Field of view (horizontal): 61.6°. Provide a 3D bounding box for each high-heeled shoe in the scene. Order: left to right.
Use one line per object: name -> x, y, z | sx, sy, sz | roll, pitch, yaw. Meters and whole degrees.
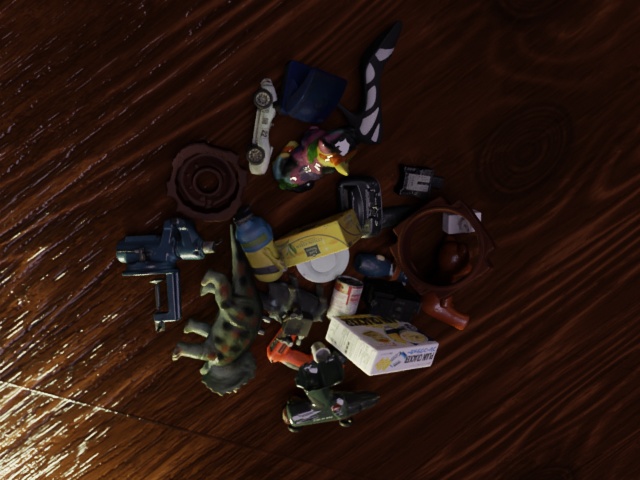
high-heeled shoe -> 0.138, -0.331, 1.162 | 0.145, 0.086, 0.248 | 33, 102, -21

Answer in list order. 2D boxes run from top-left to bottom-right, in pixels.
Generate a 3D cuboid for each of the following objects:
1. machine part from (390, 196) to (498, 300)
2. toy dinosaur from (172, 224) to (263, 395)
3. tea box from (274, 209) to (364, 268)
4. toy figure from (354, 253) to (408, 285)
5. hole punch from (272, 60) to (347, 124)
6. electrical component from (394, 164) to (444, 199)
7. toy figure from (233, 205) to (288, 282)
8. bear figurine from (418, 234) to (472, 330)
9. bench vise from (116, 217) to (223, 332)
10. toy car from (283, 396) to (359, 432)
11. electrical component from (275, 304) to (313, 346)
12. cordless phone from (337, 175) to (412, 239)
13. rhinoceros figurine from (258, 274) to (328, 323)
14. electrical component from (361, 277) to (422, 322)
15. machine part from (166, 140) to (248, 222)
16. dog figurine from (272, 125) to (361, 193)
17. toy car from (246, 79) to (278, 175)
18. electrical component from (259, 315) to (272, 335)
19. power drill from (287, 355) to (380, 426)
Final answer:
machine part -> 0.276, 0.018, 1.209 | 0.201, 0.087, 0.201 | -36, 74, 18
toy dinosaur -> -0.196, 0.182, 1.194 | 0.192, 0.131, 0.404 | 23, 108, -10
tea box -> -0.002, -0.004, 1.176 | 0.170, 0.098, 0.068 | -18, 99, 28
toy figure -> 0.160, 0.067, 1.294 | 0.154, 0.064, 0.058 | 12, 65, -19
hole punch -> -0.016, -0.300, 1.110 | 0.142, 0.092, 0.115 | -1, 108, -51
electrical component -> 0.238, -0.134, 1.256 | 0.119, 0.048, 0.074 | 9, 105, -12
toy figure -> -0.138, 0.013, 1.207 | 0.089, 0.082, 0.180 | -19, 120, 23
bear figurine -> 0.322, 0.097, 1.307 | 0.132, 0.120, 0.195 | 25, 95, -21
bench vise -> -0.326, 0.074, 1.157 | 0.224, 0.129, 0.240 | -3, 89, -3
toy car -> 0.006, 0.442, 1.380 | 0.202, 0.053, 0.089 | 0, 103, -10
electrical component -> -0.057, 0.199, 1.231 | 0.078, 0.045, 0.102 | 19, 113, -18
cordless phone -> 0.135, -0.082, 1.245 | 0.184, 0.089, 0.146 | -11, 108, -20
rhinoceros figurine -> -0.074, 0.143, 1.267 | 0.190, 0.073, 0.112 | 14, 115, -16
electrical component -> 0.172, 0.142, 1.289 | 0.134, 0.115, 0.058 | 12, 108, -14
machine part -> -0.242, -0.126, 1.159 | 0.179, 0.056, 0.179 | -3, 108, -11
dog figurine -> -0.007, -0.165, 1.109 | 0.191, 0.219, 0.108 | -39, 106, 1
toy car -> -0.122, -0.239, 1.139 | 0.056, 0.073, 0.201 | 8, 105, -10
electrical component -> -0.167, 0.190, 1.285 | 0.094, 0.021, 0.063 | 24, 101, -17
power drill -> 0.028, 0.360, 1.278 | 0.232, 0.086, 0.207 | -14, 141, -5
